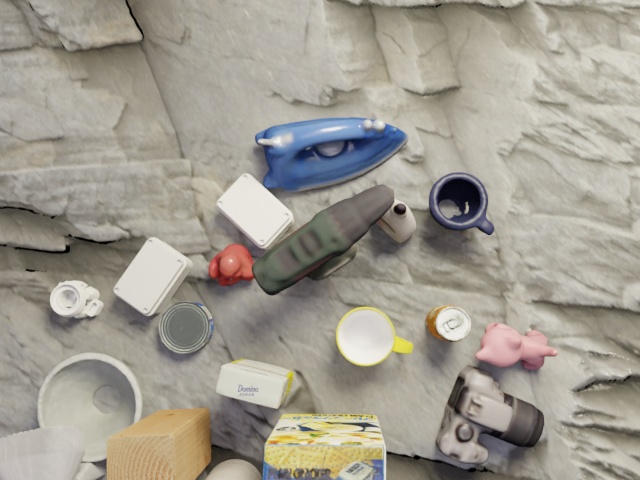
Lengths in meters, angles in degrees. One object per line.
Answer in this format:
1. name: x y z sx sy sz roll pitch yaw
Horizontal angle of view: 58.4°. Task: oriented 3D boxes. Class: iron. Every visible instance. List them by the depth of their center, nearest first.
1. iron: 0.022 -0.161 0.919 0.258 0.141 0.119 -12 83 1

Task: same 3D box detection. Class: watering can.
1. watering can: -0.136 0.391 0.836 0.173 0.194 0.101 -42 83 -3

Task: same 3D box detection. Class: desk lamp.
1. desk lamp: -0.374 0.364 0.838 0.118 0.213 0.203 -16 83 1

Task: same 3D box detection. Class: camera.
1. camera: 0.265 0.283 0.880 0.136 0.101 0.143 21 85 5

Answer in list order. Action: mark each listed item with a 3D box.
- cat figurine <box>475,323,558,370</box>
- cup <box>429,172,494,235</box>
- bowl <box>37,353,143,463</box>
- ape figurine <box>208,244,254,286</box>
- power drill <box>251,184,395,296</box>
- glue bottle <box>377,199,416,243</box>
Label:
1. cat figurine: 0.300 0.166 0.884 0.127 0.118 0.067 8 84 3
2. cup: 0.226 -0.047 0.922 0.117 0.095 0.092 42 87 6
3. bowl: -0.355 0.263 0.919 0.167 0.075 0.167 0 83 2
4. ape figurine: -0.143 0.042 0.927 0.077 0.092 0.076 22 85 5
5. power drill: 0.008 0.003 0.868 0.229 0.208 0.075 -34 83 -2
6. glue bottle: 0.117 -0.038 0.886 0.078 0.173 0.037 41 87 6
